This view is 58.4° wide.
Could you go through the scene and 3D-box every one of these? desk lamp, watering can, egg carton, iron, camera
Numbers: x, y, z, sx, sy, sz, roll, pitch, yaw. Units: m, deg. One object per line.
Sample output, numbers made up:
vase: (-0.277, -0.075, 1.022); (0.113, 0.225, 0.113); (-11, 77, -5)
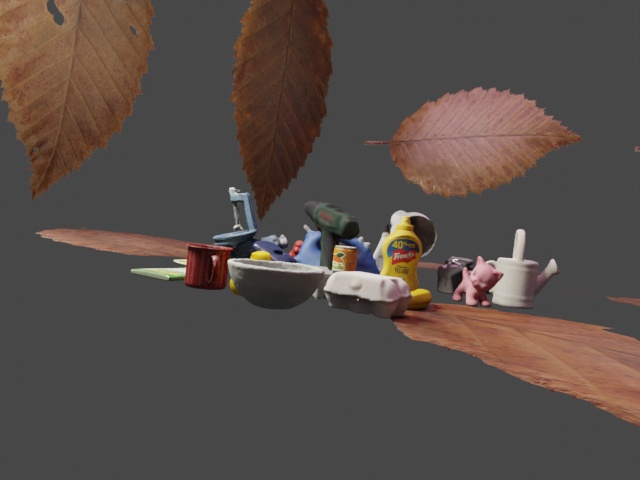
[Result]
desk lamp: (0.230, 0.025, 1.579); (0.118, 0.213, 0.203); (6, 2, -10)
watering can: (0.503, 0.071, 1.438); (0.173, 0.194, 0.101); (6, 2, -6)
egg carton: (0.086, 0.097, 1.041); (0.149, 0.069, 0.108); (8, 2, 33)
iron: (0.057, 0.041, 1.593); (0.257, 0.141, 0.119); (7, 2, 14)
camera: (0.408, 0.102, 1.593); (0.136, 0.101, 0.144); (8, 2, 28)

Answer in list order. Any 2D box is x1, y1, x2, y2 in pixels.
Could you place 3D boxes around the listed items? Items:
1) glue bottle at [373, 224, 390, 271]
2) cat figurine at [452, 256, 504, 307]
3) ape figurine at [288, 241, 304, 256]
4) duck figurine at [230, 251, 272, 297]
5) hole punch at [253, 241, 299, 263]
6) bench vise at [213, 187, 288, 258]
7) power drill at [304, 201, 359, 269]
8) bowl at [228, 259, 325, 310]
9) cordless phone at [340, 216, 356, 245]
glue bottle: (0.199, 0.036, 1.766); (0.078, 0.173, 0.037); (7, 2, -2)
cat figurine: (0.375, 0.097, 1.360); (0.067, 0.118, 0.127); (6, 2, -19)
ape figurine: (-0.068, 0.047, 1.724); (0.077, 0.092, 0.076); (7, 2, 15)
duck figurine: (-0.119, 0.064, 1.085); (0.105, 0.086, 0.077); (5, 2, -39)
hole punch: (-0.110, 0.051, 1.432); (0.100, 0.091, 0.109); (8, 2, 26)
bench vise: (-0.195, -0.028, 1.571); (0.208, 0.220, 0.121); (6, 2, -29)
power drill: (0.014, 0.005, 1.481); (0.076, 0.208, 0.228); (5, 2, -33)
bowl: (-0.077, 0.077, 0.975); (0.167, 0.075, 0.167); (7, 2, 0)
cordless phone: (0.041, 0.011, 1.788); (0.148, 0.185, 0.094); (6, 2, -13)
